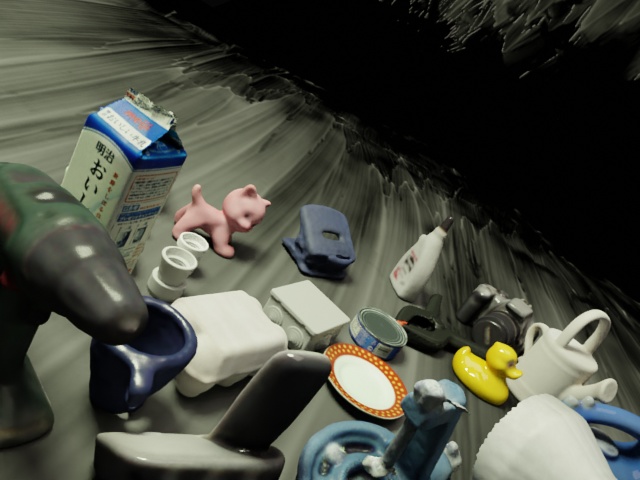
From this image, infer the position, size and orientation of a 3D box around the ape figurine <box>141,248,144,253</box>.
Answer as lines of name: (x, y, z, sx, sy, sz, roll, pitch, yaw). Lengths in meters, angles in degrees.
ape figurine: (-0.243, -0.015, 0.693, 0.077, 0.092, 0.076, 36, 23, 9)

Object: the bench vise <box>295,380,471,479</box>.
bench vise: (0.066, 0.188, 0.507, 0.121, 0.219, 0.208, 40, 25, 20)

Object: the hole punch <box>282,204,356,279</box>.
hole punch: (0.009, 0.003, 0.968, 0.109, 0.091, 0.100, 10, 31, -41)

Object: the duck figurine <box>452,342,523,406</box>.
duck figurine: (0.271, 0.199, 0.910, 0.104, 0.086, 0.078, 38, 24, 14)

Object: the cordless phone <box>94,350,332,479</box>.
cordless phone: (-0.084, 0.144, 0.454, 0.148, 0.185, 0.094, 14, 29, -35)

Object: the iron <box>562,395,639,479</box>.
iron: (0.394, 0.287, 0.816, 0.258, 0.141, 0.118, 29, 23, -7)

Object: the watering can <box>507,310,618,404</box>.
watering can: (0.412, 0.199, 0.947, 0.101, 0.194, 0.172, 1, 38, -50)

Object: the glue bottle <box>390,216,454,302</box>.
glue bottle: (0.191, 0.026, 1.043, 0.037, 0.173, 0.078, 20, 26, -26)

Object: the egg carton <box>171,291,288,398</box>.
egg carton: (-0.109, 0.111, 0.635, 0.107, 0.069, 0.151, 44, 26, 26)

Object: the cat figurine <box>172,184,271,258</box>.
cat figurine: (-0.138, -0.042, 0.844, 0.128, 0.117, 0.067, 20, 26, -26)

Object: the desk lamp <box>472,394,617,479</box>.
desk lamp: (0.206, 0.279, 0.509, 0.118, 0.213, 0.202, 14, 29, -35)

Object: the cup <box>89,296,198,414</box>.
cup: (-0.168, 0.120, 0.512, 0.092, 0.095, 0.117, 21, 25, -24)

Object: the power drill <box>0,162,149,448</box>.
power drill: (-0.219, 0.054, 0.435, 0.076, 0.208, 0.229, 1, 38, -50)

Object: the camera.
camera: (0.325, 0.148, 1.061, 0.143, 0.100, 0.137, 43, 26, 25)
